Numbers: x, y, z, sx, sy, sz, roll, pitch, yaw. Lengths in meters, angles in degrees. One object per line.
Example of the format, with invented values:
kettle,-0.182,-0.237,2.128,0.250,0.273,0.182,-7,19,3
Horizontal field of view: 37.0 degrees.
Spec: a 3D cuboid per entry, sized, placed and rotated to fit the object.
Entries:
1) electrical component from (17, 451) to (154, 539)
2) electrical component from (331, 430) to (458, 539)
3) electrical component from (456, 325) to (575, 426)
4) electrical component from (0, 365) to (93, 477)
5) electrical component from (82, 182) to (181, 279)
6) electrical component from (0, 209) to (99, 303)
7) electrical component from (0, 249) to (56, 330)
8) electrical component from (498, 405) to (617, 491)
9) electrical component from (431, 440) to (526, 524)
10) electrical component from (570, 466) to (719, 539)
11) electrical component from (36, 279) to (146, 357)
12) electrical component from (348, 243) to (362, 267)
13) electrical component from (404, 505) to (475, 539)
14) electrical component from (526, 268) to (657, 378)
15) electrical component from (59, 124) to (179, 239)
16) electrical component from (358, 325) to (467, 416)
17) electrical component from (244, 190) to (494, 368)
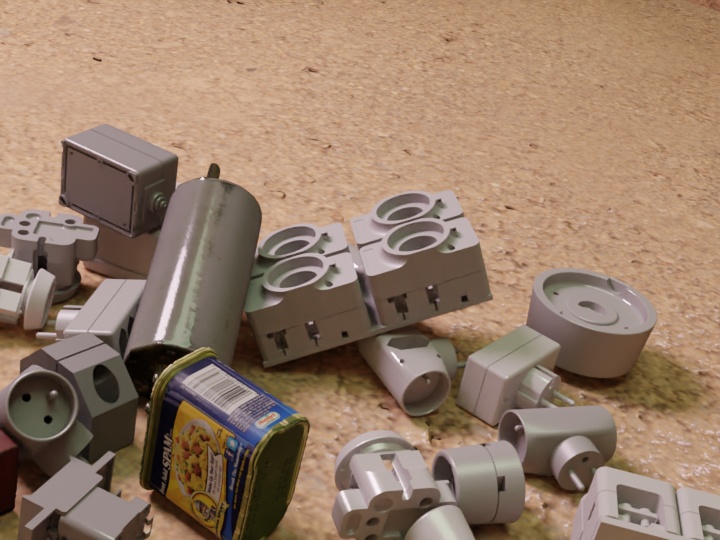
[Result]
electrical component,-0.161,0.149,0.633,0.064,0.042,0.081,23,30,13
electrical component,0.016,0.142,0.700,0.078,0.058,0.057,0,33,-21
electrical component,0.133,0.091,0.849,0.076,0.047,0.083,30,33,30
electrical component,-0.196,0.103,0.680,0.079,0.077,0.044,48,59,-10
electrical component,-0.171,-0.032,0.943,0.109,0.056,0.108,18,29,11
electrical component,-0.254,-0.010,0.870,0.078,0.057,0.058,8,28,-8
electrical component,-0.265,0.018,0.819,0.055,0.048,0.066,15,66,-9
electrical component,0.152,0.133,0.784,0.077,0.043,0.079,0,31,-21
electrical component,0.078,0.144,0.724,0.047,0.055,0.055,-2,31,-17
electrical component,0.207,0.186,0.660,0.150,0.089,0.061,14,28,3
electrical component,-0.202,0.045,0.802,0.076,0.047,0.083,1,27,9
electrical component,0.009,0.014,0.945,0.043,0.043,0.081,-17,39,-42
electrical component,0.062,0.183,0.661,0.044,0.044,0.065,-7,38,-32
electrical component,0.196,0.051,0.933,0.108,0.060,0.108,10,28,-5
electrical component,-0.190,-0.072,0.881,0.096,0.061,0.061,25,33,21
electrical component,0.050,0.073,0.852,0.079,0.043,0.077,-5,32,-27
electrical component,0.000,0.000,0.867,0.186,0.060,0.105,-17,29,0
